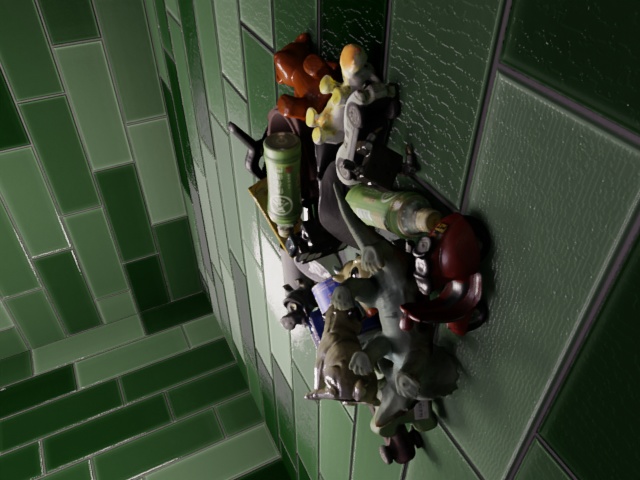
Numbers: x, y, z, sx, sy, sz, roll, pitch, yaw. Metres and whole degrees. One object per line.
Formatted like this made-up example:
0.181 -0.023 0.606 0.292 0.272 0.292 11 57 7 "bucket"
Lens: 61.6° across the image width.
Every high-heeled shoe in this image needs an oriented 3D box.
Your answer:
0.050 -0.102 1.015 0.086 0.145 0.248 0 142 27 "high-heeled shoe"

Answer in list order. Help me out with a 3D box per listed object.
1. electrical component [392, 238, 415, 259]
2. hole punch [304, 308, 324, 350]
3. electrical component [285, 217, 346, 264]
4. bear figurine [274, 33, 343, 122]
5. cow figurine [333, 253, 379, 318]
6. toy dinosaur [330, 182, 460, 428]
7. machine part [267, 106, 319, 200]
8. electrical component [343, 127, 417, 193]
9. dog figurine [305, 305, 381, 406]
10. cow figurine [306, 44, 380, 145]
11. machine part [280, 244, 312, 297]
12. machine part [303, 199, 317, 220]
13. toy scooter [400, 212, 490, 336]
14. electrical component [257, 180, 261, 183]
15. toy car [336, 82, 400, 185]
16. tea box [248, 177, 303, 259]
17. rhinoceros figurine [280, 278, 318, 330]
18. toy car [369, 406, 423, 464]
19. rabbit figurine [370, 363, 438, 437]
0.143 0.029 0.914 0.063 0.021 0.093 53 157 42 "electrical component"
0.041 0.196 1.205 0.142 0.116 0.092 66 151 14 "hole punch"
-0.002 -0.003 1.107 0.058 0.134 0.115 65 157 18 "electrical component"
-0.037 -0.301 0.965 0.120 0.132 0.196 -49 58 23 "bear figurine"
0.084 0.074 1.002 0.127 0.085 0.194 57 170 14 "cow figurine"
0.120 0.103 0.837 0.131 0.192 0.404 -7 93 32 "toy dinosaur"
-0.034 -0.186 1.105 0.201 0.087 0.200 2 110 70 "machine part"
0.094 -0.118 0.809 0.102 0.078 0.045 32 163 -15 "electrical component"
0.051 0.194 0.964 0.172 0.121 0.190 -22 55 55 "dog figurine"
0.050 -0.229 0.862 0.167 0.098 0.068 -58 45 41 "cow figurine"
-0.062 0.076 1.411 0.079 0.079 0.242 49 150 47 "machine part"
-0.022 -0.035 1.273 0.084 0.039 0.138 -127 25 -53 "machine part"
0.163 0.058 0.727 0.075 0.135 0.183 -145 42 -60 "toy scooter"
-0.094 -0.136 1.256 0.048 0.119 0.074 30 137 62 "electrical component"
0.072 -0.166 0.859 0.056 0.073 0.201 59 156 31 "toy car"
-0.085 -0.053 1.194 0.169 0.068 0.098 59 175 -24 "tea box"
-0.045 0.155 1.307 0.190 0.073 0.112 -38 -63 -65 "rhinoceros figurine"
0.139 0.362 1.119 0.053 0.089 0.202 113 137 -63 "toy car"
0.133 0.277 1.029 0.170 0.121 0.159 -169 64 -84 "rabbit figurine"
